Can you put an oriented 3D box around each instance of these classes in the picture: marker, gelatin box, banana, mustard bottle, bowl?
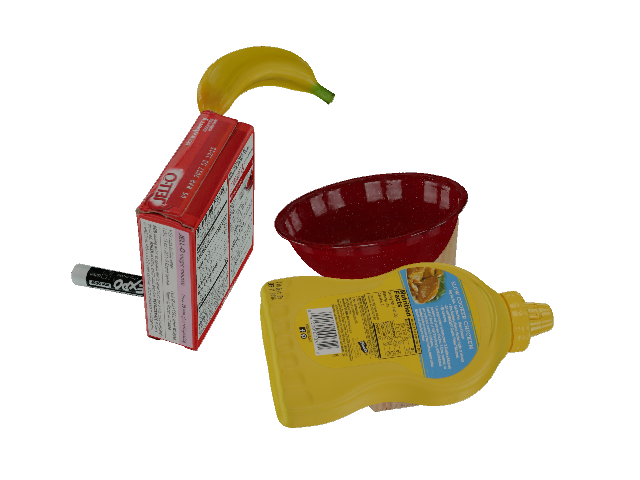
[{"bbox_3d":[-0.155,0.038,0.902,0.121,0.020,0.020,9,3,21],"label":"marker"},{"bbox_3d":[-0.057,-0.004,0.502,0.030,0.089,0.073,16,48,11],"label":"gelatin box"},{"bbox_3d":[-0.059,-0.148,0.979,0.070,0.037,0.197,41,32,20],"label":"banana"},{"bbox_3d":[0.060,0.062,0.703,0.191,0.096,0.058,-7,-31,-8],"label":"mustard bottle"},{"bbox_3d":[0.046,-0.004,0.891,0.162,0.055,0.162,-10,22,4],"label":"bowl"}]

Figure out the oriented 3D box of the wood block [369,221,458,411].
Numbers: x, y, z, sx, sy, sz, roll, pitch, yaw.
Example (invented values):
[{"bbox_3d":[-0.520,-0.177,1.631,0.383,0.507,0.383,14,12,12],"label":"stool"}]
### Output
[{"bbox_3d":[0.083,0.067,1.147,0.090,0.206,0.091,-5,18,-22],"label":"wood block"}]
